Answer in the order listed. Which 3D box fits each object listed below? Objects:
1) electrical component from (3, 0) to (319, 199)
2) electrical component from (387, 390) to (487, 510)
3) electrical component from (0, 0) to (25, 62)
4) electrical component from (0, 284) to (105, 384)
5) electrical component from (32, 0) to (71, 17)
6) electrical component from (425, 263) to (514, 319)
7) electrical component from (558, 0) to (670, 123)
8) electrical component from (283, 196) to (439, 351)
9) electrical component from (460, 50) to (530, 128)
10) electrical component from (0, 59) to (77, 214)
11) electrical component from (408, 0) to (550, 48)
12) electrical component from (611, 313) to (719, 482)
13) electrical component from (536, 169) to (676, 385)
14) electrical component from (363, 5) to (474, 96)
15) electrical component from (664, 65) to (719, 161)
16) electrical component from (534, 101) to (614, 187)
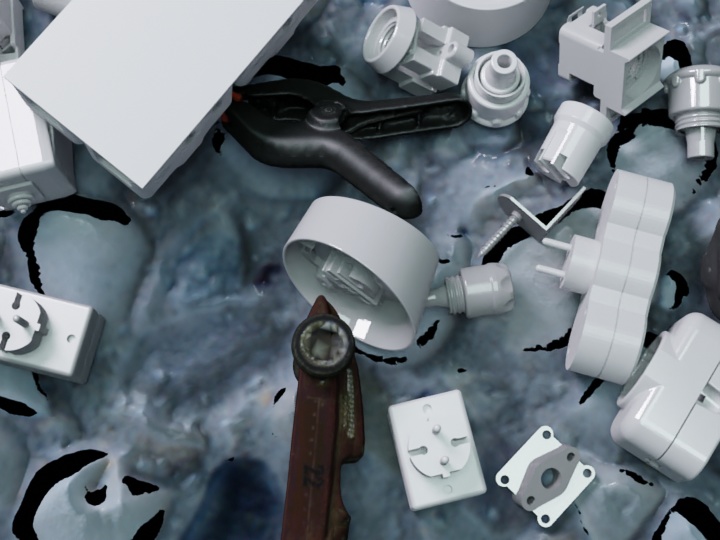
[{"bbox_3d":[-0.117,-0.150,0.683,0.105,0.060,0.186,39,81,-2],"label":"electrical component"},{"bbox_3d":[0.048,0.110,0.662,0.047,0.076,0.065,-13,76,-3],"label":"electrical component"},{"bbox_3d":[-0.260,-0.173,0.740,0.042,0.063,0.081,-8,76,-3],"label":"electrical component"},{"bbox_3d":[-0.216,0.036,0.682,0.083,0.075,0.047,13,77,3],"label":"electrical component"},{"bbox_3d":[-0.190,-0.187,0.756,0.065,0.044,0.044,31,78,3],"label":"electrical component"},{"bbox_3d":[0.069,0.015,0.708,0.061,0.035,0.035,-8,76,1],"label":"electrical component"},{"bbox_3d":[0.169,-0.144,0.728,0.042,0.081,0.064,-35,50,-24],"label":"electrical component"},{"bbox_3d":[0.000,0.000,0.682,0.099,0.099,0.064,23,71,6],"label":"electrical component"},{"bbox_3d":[0.094,-0.128,0.729,0.048,0.062,0.048,0,76,0],"label":"electrical component"},{"bbox_3d":[-0.224,-0.085,0.719,0.061,0.061,0.096,-14,76,-3],"label":"electrical component"},{"bbox_3d":[0.086,-0.218,0.752,0.108,0.060,0.108,0,76,0],"label":"electrical component"},{"bbox_3d":[0.204,0.078,0.681,0.059,0.053,0.095,33,78,8],"label":"electrical component"},{"bbox_3d":[0.153,-0.001,0.702,0.074,0.052,0.138,15,77,4],"label":"electrical component"},{"bbox_3d":[0.036,-0.149,0.731,0.055,0.066,0.048,22,75,-29],"label":"electrical component"},{"bbox_3d":[0.232,-0.106,0.733,0.048,0.048,0.062,2,84,1],"label":"electrical component"},{"bbox_3d":[0.144,-0.085,0.730,0.040,0.040,0.046,30,83,7],"label":"electrical component"}]
